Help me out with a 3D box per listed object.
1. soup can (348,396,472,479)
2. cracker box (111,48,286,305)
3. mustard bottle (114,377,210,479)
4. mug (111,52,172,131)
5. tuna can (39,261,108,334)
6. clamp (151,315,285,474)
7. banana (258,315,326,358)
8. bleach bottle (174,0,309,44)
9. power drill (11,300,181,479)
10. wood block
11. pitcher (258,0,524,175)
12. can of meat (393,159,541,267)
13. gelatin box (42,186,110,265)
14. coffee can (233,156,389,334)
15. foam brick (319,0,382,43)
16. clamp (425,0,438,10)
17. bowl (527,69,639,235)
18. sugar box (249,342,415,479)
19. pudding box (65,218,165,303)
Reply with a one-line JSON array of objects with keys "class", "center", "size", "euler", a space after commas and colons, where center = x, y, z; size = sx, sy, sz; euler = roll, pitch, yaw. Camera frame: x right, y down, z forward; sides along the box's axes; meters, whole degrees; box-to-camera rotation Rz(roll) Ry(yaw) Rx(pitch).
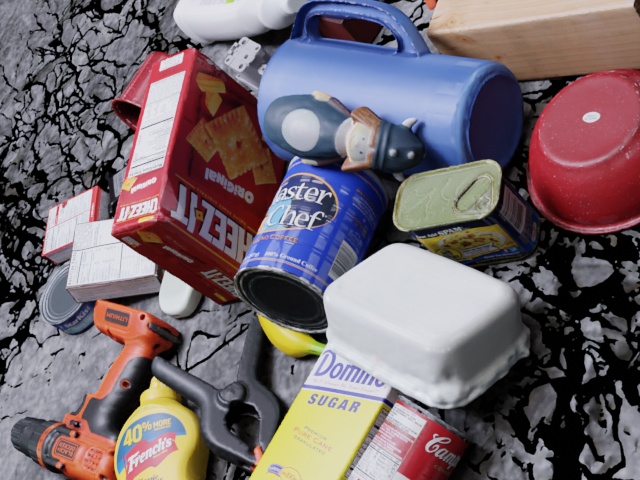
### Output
[{"class": "soup can", "center": [0.066, 0.184, 0.850], "size": [0.069, 0.068, 0.102], "euler": [26, 81, 47]}, {"class": "cracker box", "center": [-0.114, -0.066, 1.103], "size": [0.072, 0.164, 0.213], "euler": [-16, 53, 35]}, {"class": "mustard bottle", "center": [-0.151, 0.215, 1.020], "size": [0.096, 0.058, 0.191], "euler": [-23, 49, 19]}, {"class": "mug", "center": [-0.196, -0.171, 1.310], "size": [0.081, 0.093, 0.117], "euler": [-61, 7, -18]}, {"class": "tuna can", "center": [-0.288, 0.067, 1.255], "size": [0.086, 0.033, 0.086], "euler": [-22, 50, 28]}, {"class": "clamp", "center": [-0.074, 0.145, 1.009], "size": [0.120, 0.039, 0.172], "euler": [-34, 54, -10]}, {"class": "banana", "center": [-0.031, 0.042, 1.056], "size": [0.069, 0.037, 0.198], "euler": [-10, 54, 1]}, {"class": "bleach bottle", "center": [-0.085, -0.276, 1.252], "size": [0.102, 0.068, 0.251], "euler": [-55, 30, -5]}, {"class": "power drill", "center": [-0.239, 0.161, 1.135], "size": [0.185, 0.057, 0.187], "euler": [9, 71, 39]}, {"class": "wood block", "center": [0.215, -0.208, 0.974], "size": [0.207, 0.090, 0.090], "euler": [1, 63, 41]}, {"class": "pitcher", "center": [0.066, -0.134, 1.015], "size": [0.243, 0.149, 0.145], "euler": [13, 71, 41]}, {"class": "can of meat", "center": [0.129, -0.019, 0.922], "size": [0.102, 0.083, 0.057], "euler": [-10, 56, 36]}, {"class": "gelatin box", "center": [-0.302, -0.017, 1.328], "size": [0.089, 0.030, 0.073], "euler": [-22, 51, 28]}, {"class": "coffee can", "center": [-0.007, 0.001, 0.993], "size": [0.103, 0.102, 0.140], "euler": [-3, 50, 39]}, {"class": "foam brick", "center": [0.027, -0.253, 1.191], "size": [0.078, 0.051, 0.053], "euler": [25, 80, 47]}, {"class": "clamp", "center": [0.153, -0.315, 1.110], "size": [0.165, 0.036, 0.209], "euler": [12, 54, 47]}, {"class": "bowl", "center": [0.237, -0.088, 0.899], "size": [0.162, 0.055, 0.162], "euler": [-21, 50, 28]}, {"class": "sugar box", "center": [0.011, 0.170, 0.923], "size": [0.093, 0.048, 0.176], "euler": [19, 77, 45]}, {"class": "pudding box", "center": [-0.226, 0.020, 1.207], "size": [0.113, 0.039, 0.090], "euler": [-9, 56, 13]}]
